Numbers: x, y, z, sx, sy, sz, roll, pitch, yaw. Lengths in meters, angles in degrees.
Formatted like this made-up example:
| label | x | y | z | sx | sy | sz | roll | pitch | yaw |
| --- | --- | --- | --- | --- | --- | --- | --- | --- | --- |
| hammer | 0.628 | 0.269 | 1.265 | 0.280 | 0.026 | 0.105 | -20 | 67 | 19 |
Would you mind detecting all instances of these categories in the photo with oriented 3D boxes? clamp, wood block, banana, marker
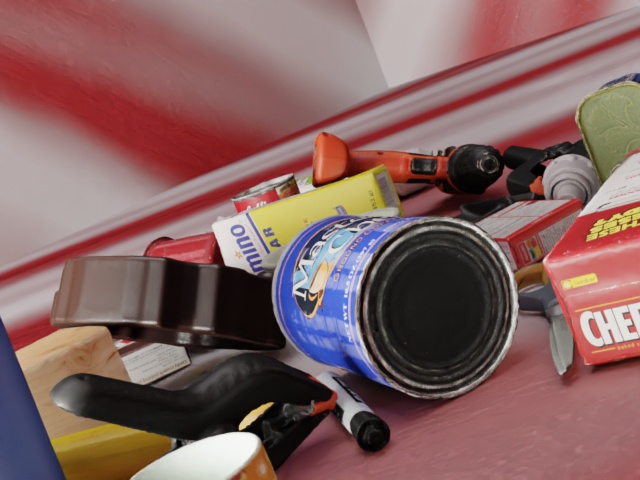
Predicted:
| label | x | y | z | sx | sy | sz | roll | pitch | yaw |
| --- | --- | --- | --- | --- | --- | --- | --- | --- | --- |
| clamp | -0.067 | 0.113 | 0.561 | 0.171 | 0.120 | 0.039 | -5 | 31 | -38 |
| clamp | 0.243 | -0.078 | 1.026 | 0.165 | 0.036 | 0.209 | -18 | 12 | 23 |
| wood block | -0.227 | 0.142 | 0.703 | 0.205 | 0.091 | 0.090 | -29 | 11 | -33 |
| banana | -0.110 | 0.129 | 0.654 | 0.198 | 0.037 | 0.069 | -15 | 0 | 5 |
| marker | 0.017 | 0.097 | 0.614 | 0.020 | 0.020 | 0.121 | -23 | 10 | -8 |

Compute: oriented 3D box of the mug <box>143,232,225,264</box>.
| label | x | y | z | sx | sy | sz | roll | pitch | yaw |
| --- | --- | --- | --- | --- | --- | --- | --- | --- | --- |
| mug | -0.121 | 0.044 | 1.051 | 0.082 | 0.093 | 0.117 | -11 | 39 | 30 |

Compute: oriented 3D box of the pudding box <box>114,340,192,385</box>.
| label | x | y | z | sx | sy | sz | roll | pitch | yaw |
| --- | --- | --- | --- | --- | --- | --- | --- | --- | --- |
| pudding box | -0.178 | 0.110 | 0.927 | 0.113 | 0.039 | 0.090 | -26 | 10 | -24 |

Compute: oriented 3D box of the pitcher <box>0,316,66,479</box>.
| label | x | y | z | sx | sy | sz | roll | pitch | yaw |
| --- | --- | --- | --- | --- | --- | --- | --- | --- | --- |
| pitcher | -0.224 | 0.084 | 0.550 | 0.149 | 0.243 | 0.145 | -23 | 9 | -3 |

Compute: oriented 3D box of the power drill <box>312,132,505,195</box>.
| label | x | y | z | sx | sy | sz | roll | pitch | yaw |
| --- | --- | --- | --- | --- | --- | --- | --- | --- | --- |
| power drill | 0.087 | -0.077 | 1.109 | 0.187 | 0.057 | 0.184 | 5 | -2 | -4 |

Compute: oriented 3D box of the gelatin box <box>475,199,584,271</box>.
| label | x | y | z | sx | sy | sz | roll | pitch | yaw |
| --- | --- | --- | --- | --- | --- | --- | --- | --- | --- |
| gelatin box | 0.155 | -0.004 | 0.836 | 0.073 | 0.030 | 0.089 | -27 | 11 | -21 |

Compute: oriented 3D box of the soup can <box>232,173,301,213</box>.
| label | x | y | z | sx | sy | sz | roll | pitch | yaw |
| --- | --- | --- | --- | --- | --- | --- | --- | --- | --- |
| soup can | -0.039 | -0.008 | 1.075 | 0.068 | 0.102 | 0.068 | -21 | 9 | 4 |

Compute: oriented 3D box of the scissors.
| label | x | y | z | sx | sy | sz | roll | pitch | yaw |
| --- | --- | --- | --- | --- | --- | --- | --- | --- | --- |
| scissors | 0.163 | 0.035 | 0.645 | 0.096 | 0.016 | 0.202 | -22 | 10 | 1 |

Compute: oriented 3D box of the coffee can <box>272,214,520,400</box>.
| label | x | y | z | sx | sy | sz | roll | pitch | yaw |
| --- | --- | --- | --- | --- | --- | --- | --- | --- | --- |
| coffee can | 0.041 | 0.036 | 0.652 | 0.102 | 0.103 | 0.140 | -25 | 10 | -19 |

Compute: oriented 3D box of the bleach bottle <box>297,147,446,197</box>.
| label | x | y | z | sx | sy | sz | roll | pitch | yaw |
| --- | --- | --- | --- | --- | --- | --- | --- | --- | --- |
| bleach bottle | 0.044 | -0.067 | 1.349 | 0.251 | 0.068 | 0.102 | -17 | 11 | 16 |

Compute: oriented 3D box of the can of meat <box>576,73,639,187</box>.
| label | x | y | z | sx | sy | sz | roll | pitch | yaw |
| --- | --- | --- | --- | --- | --- | --- | --- | --- | --- |
| can of meat | 0.243 | -0.076 | 0.824 | 0.058 | 0.102 | 0.083 | -19 | 7 | 26 |

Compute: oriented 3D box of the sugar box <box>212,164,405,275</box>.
| label | x | y | z | sx | sy | sz | roll | pitch | yaw |
| --- | --- | --- | --- | --- | --- | --- | --- | --- | --- |
| sugar box | -0.006 | 0.001 | 0.976 | 0.176 | 0.093 | 0.048 | -18 | 5 | 26 |

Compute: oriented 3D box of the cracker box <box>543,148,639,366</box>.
| label | x | y | z | sx | sy | sz | roll | pitch | yaw |
| --- | --- | --- | --- | --- | --- | --- | --- | --- | --- |
| cracker box | 0.237 | -0.015 | 0.592 | 0.164 | 0.072 | 0.213 | -18 | 11 | 33 |
